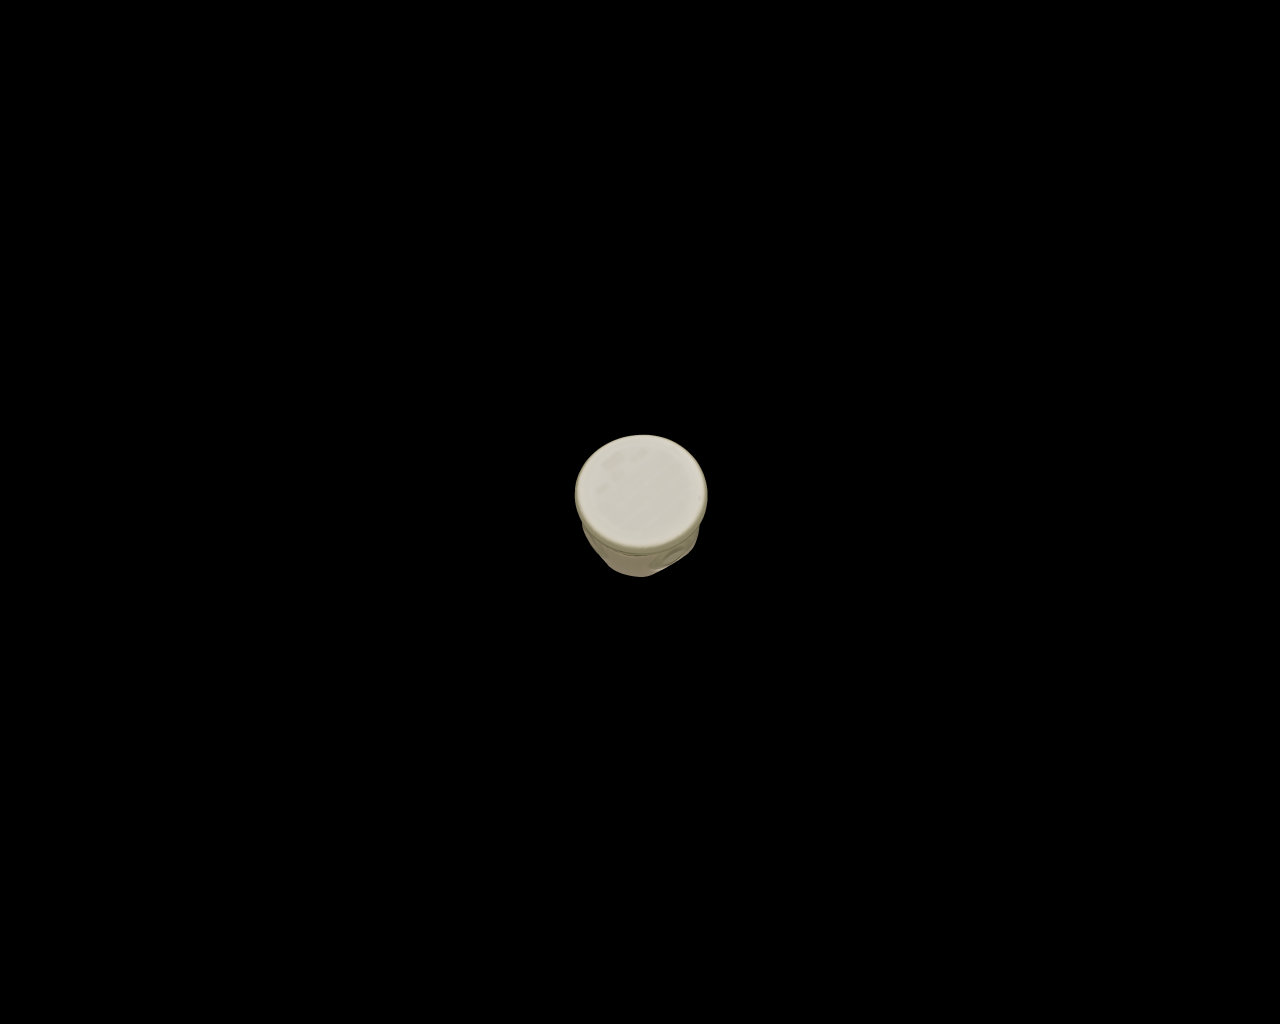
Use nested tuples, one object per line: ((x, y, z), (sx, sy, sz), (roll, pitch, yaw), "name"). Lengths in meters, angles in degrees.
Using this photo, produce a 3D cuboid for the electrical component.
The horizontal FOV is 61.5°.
((0.001, -0.003, 0.650), (0.080, 0.080, 0.051), (0, -27, 0), "electrical component")
